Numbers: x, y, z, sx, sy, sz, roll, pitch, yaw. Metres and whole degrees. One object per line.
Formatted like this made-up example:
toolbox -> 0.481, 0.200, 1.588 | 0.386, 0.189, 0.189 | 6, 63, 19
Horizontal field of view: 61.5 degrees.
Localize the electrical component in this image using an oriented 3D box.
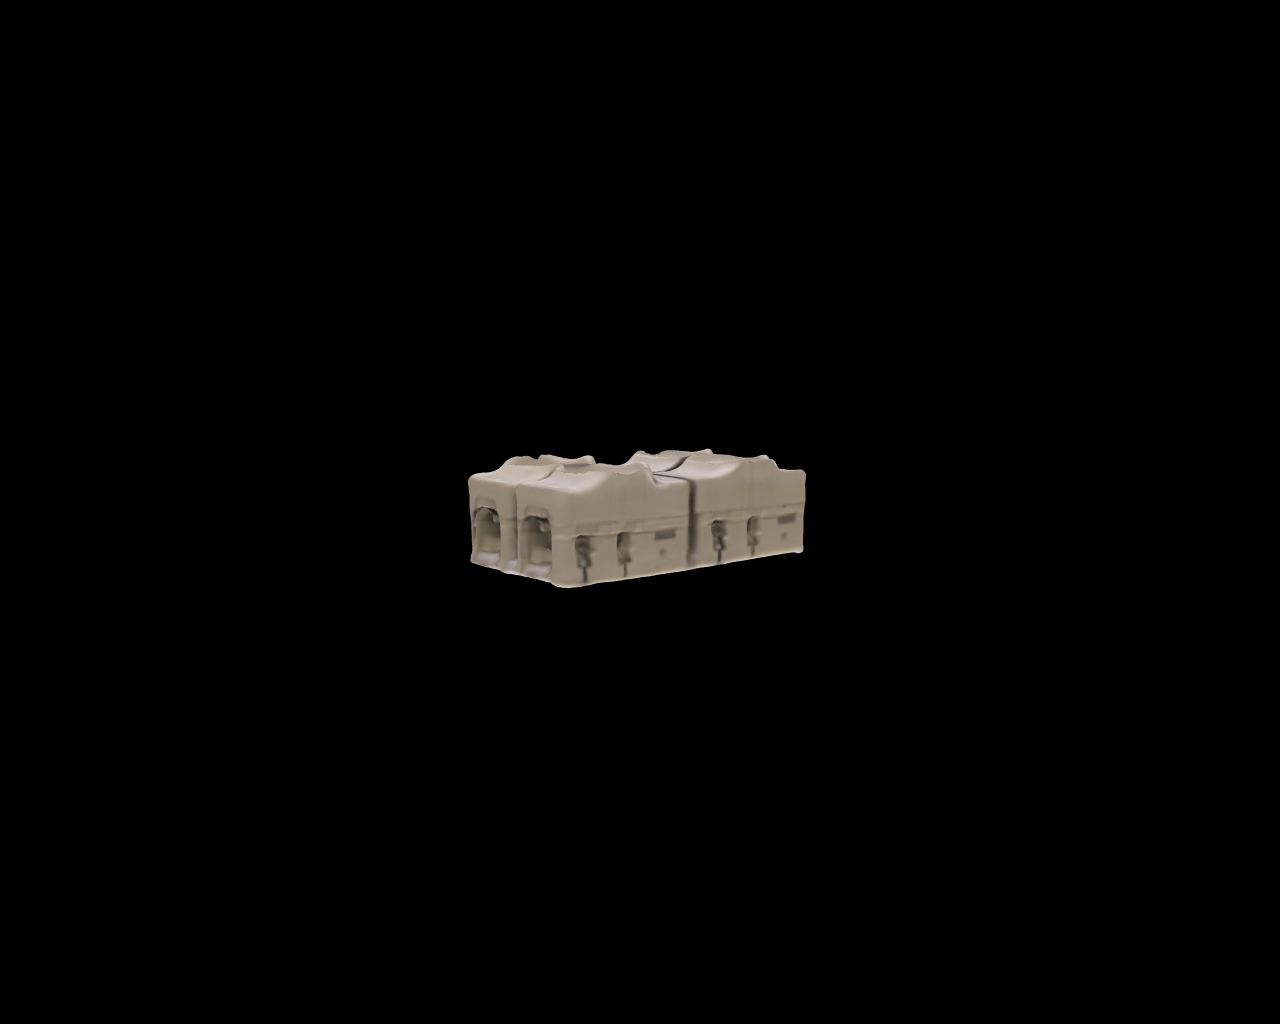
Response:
electrical component -> 0.001, -0.003, 0.650 | 0.186, 0.060, 0.105 | -6, 10, -36
